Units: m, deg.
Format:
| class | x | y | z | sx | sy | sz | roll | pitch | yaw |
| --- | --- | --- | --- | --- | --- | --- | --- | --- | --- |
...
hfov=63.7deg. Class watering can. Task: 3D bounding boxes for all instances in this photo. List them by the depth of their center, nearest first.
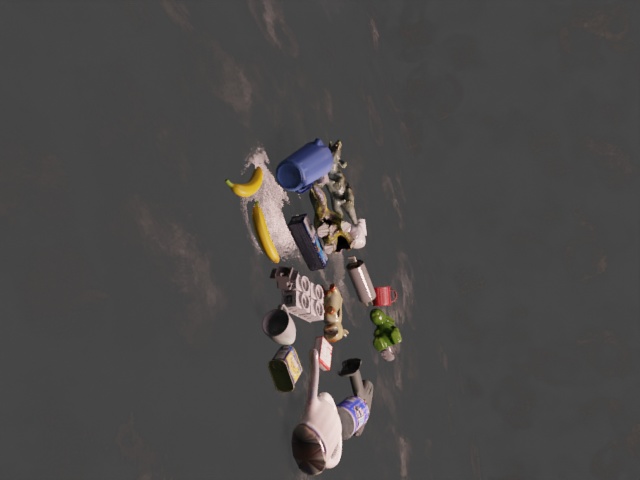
| class | x | y | z | sx | sy | sz | roll | pitch | yaw |
| --- | --- | --- | --- | --- | --- | --- | --- | --- | --- |
| watering can | -0.013 | 0.515 | 1.494 | 0.103 | 0.345 | 0.227 | -12 | 9 | 25 |

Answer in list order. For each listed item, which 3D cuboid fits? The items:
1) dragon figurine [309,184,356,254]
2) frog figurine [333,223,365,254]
| class | x | y | z | sx | sy | sz | roll | pitch | yaw |
| --- | --- | --- | --- | --- | --- | --- | --- | --- | --- |
| dragon figurine | 0.006 | -0.092 | 1.825 | 0.123 | 0.401 | 0.247 | -28 | 40 | -8 |
| frog figurine | 0.123 | -0.017 | 2.027 | 0.161 | 0.123 | 0.135 | -28 | -15 | -47 |
